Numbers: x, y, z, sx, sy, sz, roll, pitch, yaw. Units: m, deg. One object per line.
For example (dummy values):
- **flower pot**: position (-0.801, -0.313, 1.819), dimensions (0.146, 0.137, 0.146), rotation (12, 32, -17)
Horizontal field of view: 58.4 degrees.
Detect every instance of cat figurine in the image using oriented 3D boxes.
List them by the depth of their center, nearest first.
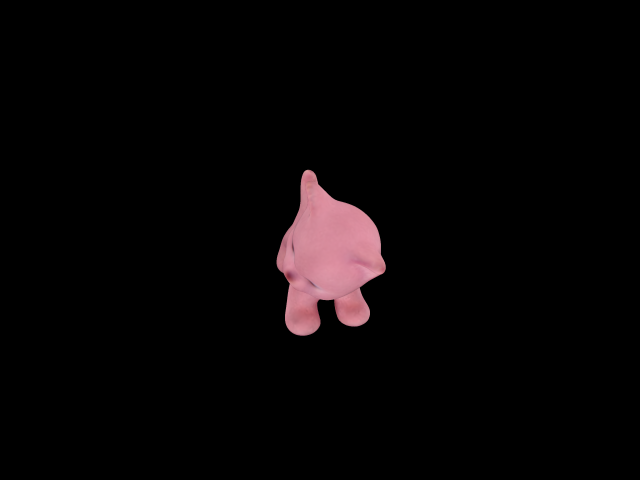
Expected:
- **cat figurine**: position (0.004, 0.001, 0.400), dimensions (0.067, 0.118, 0.127), rotation (-7, 39, -9)
